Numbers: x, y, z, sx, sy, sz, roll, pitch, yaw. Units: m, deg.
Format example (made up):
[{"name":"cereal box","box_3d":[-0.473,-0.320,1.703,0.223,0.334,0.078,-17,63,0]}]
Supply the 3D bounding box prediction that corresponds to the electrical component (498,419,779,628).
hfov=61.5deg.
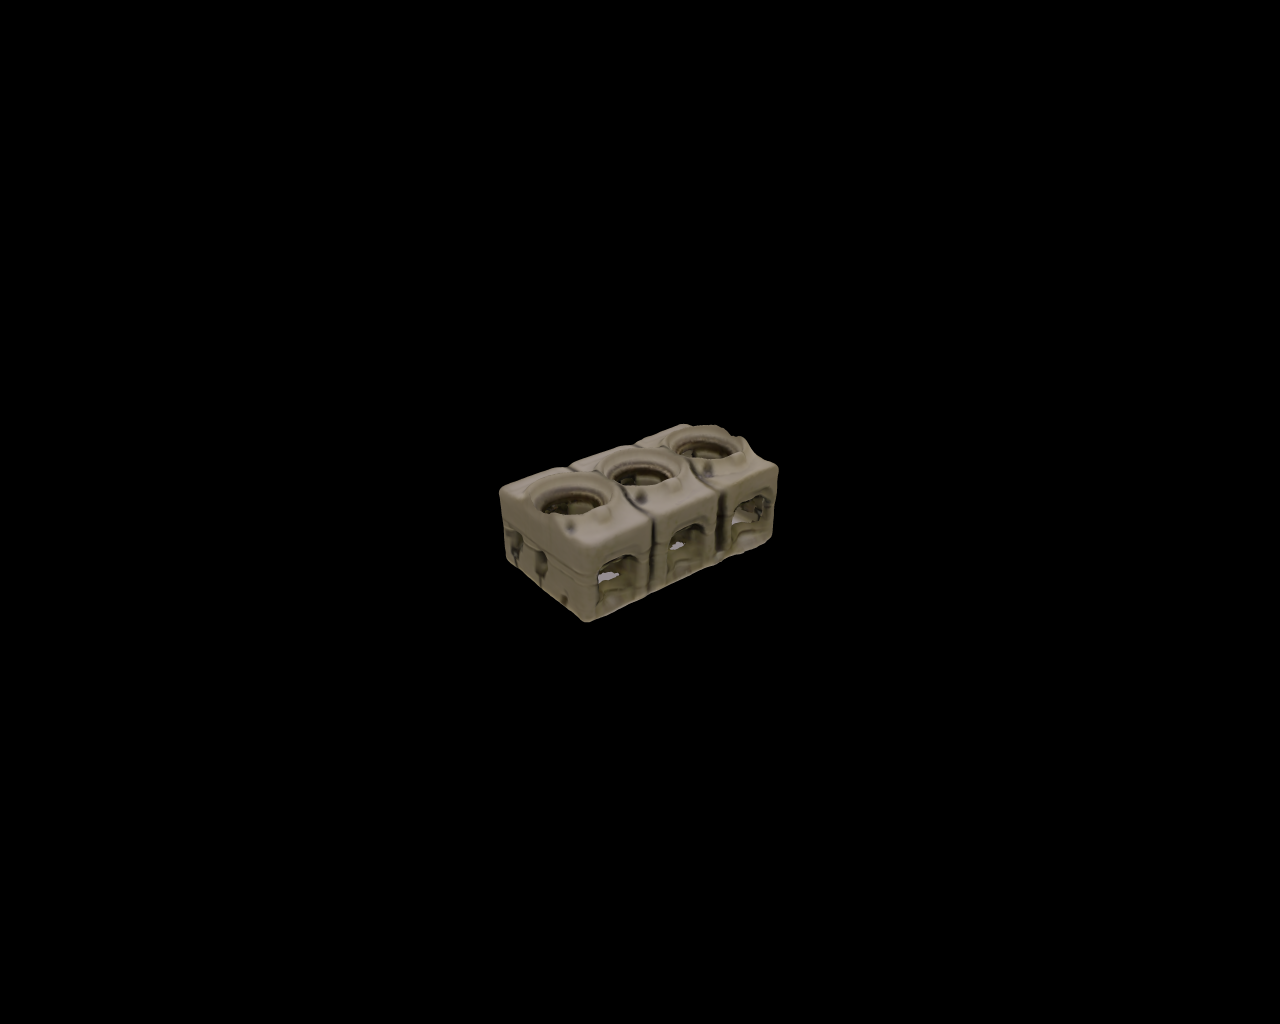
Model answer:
[{"name":"electrical component","box_3d":[0.001,-0.003,0.650,0.150,0.061,0.089,-22,37,-33]}]
